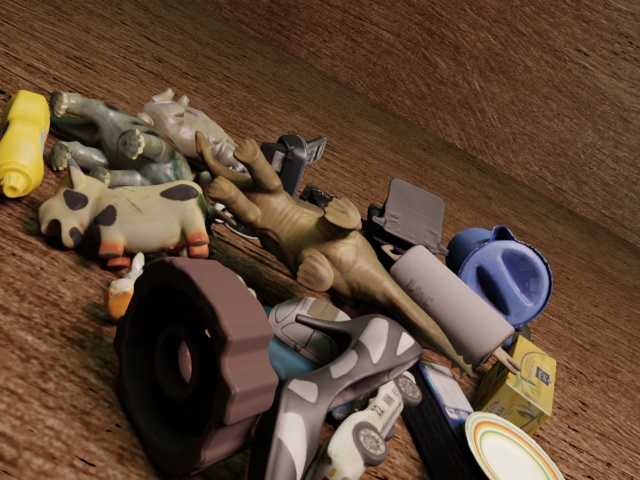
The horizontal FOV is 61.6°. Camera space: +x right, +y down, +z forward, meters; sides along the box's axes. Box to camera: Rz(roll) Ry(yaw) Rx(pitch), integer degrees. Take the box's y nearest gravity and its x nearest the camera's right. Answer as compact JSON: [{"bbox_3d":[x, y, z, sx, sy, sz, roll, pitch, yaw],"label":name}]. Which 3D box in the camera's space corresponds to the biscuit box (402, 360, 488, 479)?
[{"bbox_3d":[0.155,0.234,0.622,0.059,0.062,0.203,18,27,-26],"label":"biscuit box"}]

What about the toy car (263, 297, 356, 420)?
[{"bbox_3d":[-0.010,0.119,0.621,0.162,0.103,0.109,34,23,5],"label":"toy car"}]

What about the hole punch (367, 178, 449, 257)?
[{"bbox_3d":[0.138,-0.023,0.897,0.142,0.092,0.116,25,54,-15],"label":"hole punch"}]

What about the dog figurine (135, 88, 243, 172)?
[{"bbox_3d":[-0.210,-0.162,0.933,0.191,0.121,0.172,34,27,6],"label":"dog figurine"}]

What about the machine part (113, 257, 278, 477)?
[{"bbox_3d":[-0.111,0.103,0.464,0.056,0.179,0.179,0,37,-49],"label":"machine part"}]

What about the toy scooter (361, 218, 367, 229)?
[{"bbox_3d":[0.071,-0.019,1.019,0.184,0.075,0.135,15,19,-29],"label":"toy scooter"}]

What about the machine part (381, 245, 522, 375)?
[{"bbox_3d":[0.171,0.088,0.722,0.243,0.079,0.079,46,28,22],"label":"machine part"}]

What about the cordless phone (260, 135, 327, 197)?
[{"bbox_3d":[-0.047,-0.129,1.012,0.089,0.146,0.184,26,25,14],"label":"cordless phone"}]

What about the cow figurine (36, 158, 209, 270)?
[{"bbox_3d":[-0.235,-0.033,0.641,0.195,0.085,0.127,-6,67,-9],"label":"cow figurine"}]

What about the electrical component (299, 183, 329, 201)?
[{"bbox_3d":[-0.021,-0.062,1.003,0.048,0.074,0.119,28,21,0],"label":"electrical component"}]

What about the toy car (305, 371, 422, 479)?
[{"bbox_3d":[0.051,0.198,0.563,0.056,0.073,0.201,36,25,15],"label":"toy car"}]

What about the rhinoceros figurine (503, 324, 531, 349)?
[{"bbox_3d":[0.336,0.129,1.016,0.112,0.073,0.190,19,26,-20],"label":"rhinoceros figurine"}]

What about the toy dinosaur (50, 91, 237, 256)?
[{"bbox_3d":[-0.278,-0.128,0.806,0.405,0.131,0.192,38,13,29],"label":"toy dinosaur"}]

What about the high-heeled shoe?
[{"bbox_3d":[0.025,0.157,0.485,0.145,0.086,0.249,22,40,-6],"label":"high-heeled shoe"}]

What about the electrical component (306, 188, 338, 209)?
[{"bbox_3d":[-0.002,-0.003,0.853,0.058,0.114,0.134,15,27,-18],"label":"electrical component"}]

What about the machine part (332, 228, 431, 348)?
[{"bbox_3d":[0.116,0.070,0.875,0.201,0.087,0.202,18,28,-24],"label":"machine part"}]

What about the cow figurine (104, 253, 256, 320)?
[{"bbox_3d":[-0.167,0.054,0.617,0.167,0.068,0.098,13,23,-39],"label":"cow figurine"}]

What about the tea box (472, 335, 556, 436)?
[{"bbox_3d":[0.269,0.213,0.748,0.068,0.098,0.169,37,23,15],"label":"tea box"}]

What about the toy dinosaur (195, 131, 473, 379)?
[{"bbox_3d":[0.008,0.015,0.676,0.472,0.105,0.198,42,-5,14],"label":"toy dinosaur"}]
